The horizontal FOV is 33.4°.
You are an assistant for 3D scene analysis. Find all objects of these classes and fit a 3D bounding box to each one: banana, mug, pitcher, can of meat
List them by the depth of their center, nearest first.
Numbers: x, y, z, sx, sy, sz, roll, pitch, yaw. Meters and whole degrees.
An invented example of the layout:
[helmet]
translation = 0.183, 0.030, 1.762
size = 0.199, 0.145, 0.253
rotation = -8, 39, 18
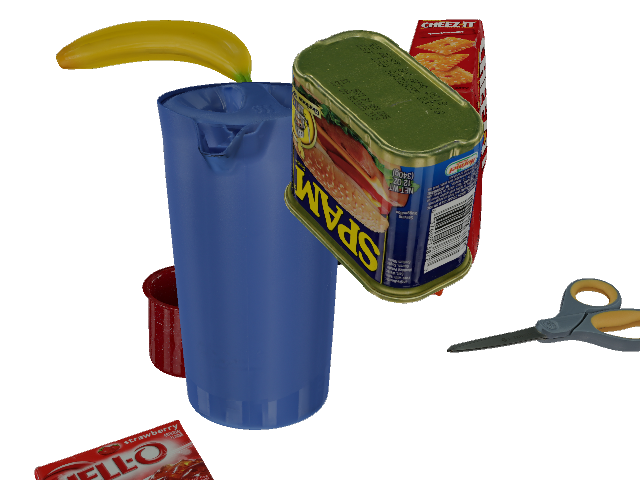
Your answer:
[can of meat]
translation = 0.027, -0.036, 0.491
size = 0.057, 0.084, 0.102
rotation = -24, 49, -25
[pitcher]
translation = -0.044, 0.006, 0.788
size = 0.149, 0.243, 0.145
rotation = -11, 22, -29
[banana]
translation = -0.143, -0.173, 0.972
size = 0.198, 0.037, 0.069
rotation = 10, 46, 17
[mug]
translation = -0.116, 0.083, 1.026
size = 0.117, 0.081, 0.093
rotation = 25, 33, 37

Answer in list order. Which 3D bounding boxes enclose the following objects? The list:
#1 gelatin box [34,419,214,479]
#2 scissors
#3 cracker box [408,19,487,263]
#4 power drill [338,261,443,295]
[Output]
[gelatin box]
translation = -0.107, 0.142, 0.594
size = 0.089, 0.030, 0.073
rotation = -16, 28, -20
[scissors]
translation = 0.184, 0.062, 0.870
size = 0.201, 0.016, 0.096
rotation = 2, 33, -15
[cracker box]
translation = 0.116, -0.096, 0.982
size = 0.072, 0.164, 0.213
rotation = 1, 27, 11
[power drill]
translation = 0.041, 0.018, 1.146
size = 0.188, 0.057, 0.184
rotation = 3, 31, 13
